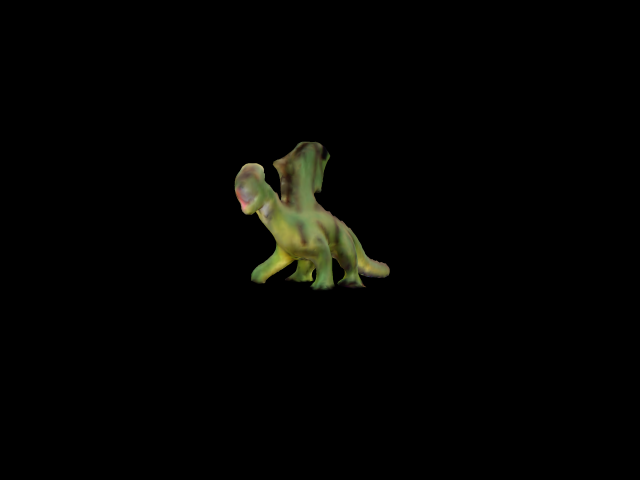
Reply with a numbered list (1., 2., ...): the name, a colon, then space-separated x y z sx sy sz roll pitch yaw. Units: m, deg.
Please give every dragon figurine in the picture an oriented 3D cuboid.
1. dragon figurine: 0.003 -0.043 0.850 0.122 0.243 0.411 -1 -1 36
